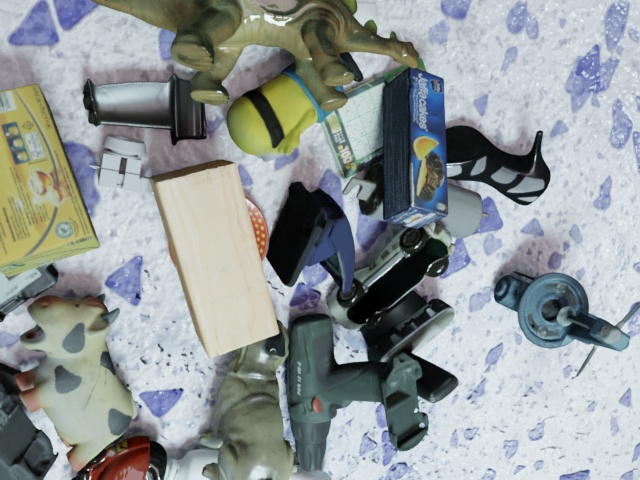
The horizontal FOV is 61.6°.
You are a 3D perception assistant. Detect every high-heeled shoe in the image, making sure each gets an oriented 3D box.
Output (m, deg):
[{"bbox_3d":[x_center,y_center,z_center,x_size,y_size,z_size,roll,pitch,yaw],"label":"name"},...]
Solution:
[{"bbox_3d":[0.237,-0.096,0.823,0.249,0.086,0.145,-9,137,-4],"label":"high-heeled shoe"}]

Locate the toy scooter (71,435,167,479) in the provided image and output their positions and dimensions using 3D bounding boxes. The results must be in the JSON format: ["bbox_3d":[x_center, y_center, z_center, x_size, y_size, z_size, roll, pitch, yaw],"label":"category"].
[{"bbox_3d":[-0.275,0.321,0.659,0.135,0.075,0.183,18,97,-25],"label":"toy scooter"}]

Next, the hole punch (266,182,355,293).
[{"bbox_3d":[-0.001,-0.002,0.688,0.092,0.142,0.115,14,108,-24],"label":"hole punch"}]

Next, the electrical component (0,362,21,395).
[{"bbox_3d":[-0.377,0.172,0.612,0.094,0.021,0.063,38,85,-26],"label":"electrical component"}]

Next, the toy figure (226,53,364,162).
[{"bbox_3d":[-0.034,-0.173,0.666,0.180,0.082,0.089,-44,103,-6],"label":"toy figure"}]

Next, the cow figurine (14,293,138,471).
[{"bbox_3d":[-0.273,0.148,0.615,0.127,0.086,0.194,-32,119,-28],"label":"cow figurine"}]

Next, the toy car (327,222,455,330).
[{"bbox_3d":[0.100,0.051,0.755,0.202,0.056,0.073,-41,121,9],"label":"toy car"}]

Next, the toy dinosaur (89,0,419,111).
[{"bbox_3d":[-0.105,-0.252,0.580,0.471,0.105,0.198,5,72,-16],"label":"toy dinosaur"}]

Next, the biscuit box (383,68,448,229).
[{"bbox_3d":[0.122,-0.120,0.695,0.059,0.063,0.202,12,70,-26],"label":"biscuit box"}]

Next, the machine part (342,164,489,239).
[{"bbox_3d":[0.145,-0.054,0.768,0.243,0.079,0.079,13,95,-25],"label":"machine part"}]

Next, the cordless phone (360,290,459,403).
[{"bbox_3d":[0.152,0.150,0.753,0.146,0.184,0.088,-33,107,-15],"label":"cordless phone"}]

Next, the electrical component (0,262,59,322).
[{"bbox_3d":[-0.326,0.024,0.591,0.119,0.048,0.074,-43,114,-12],"label":"electrical component"}]

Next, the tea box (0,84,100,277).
[{"bbox_3d":[-0.301,-0.059,0.544,0.098,0.068,0.169,-19,85,-19],"label":"tea box"}]

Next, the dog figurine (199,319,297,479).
[{"bbox_3d":[-0.076,0.204,0.674,0.121,0.173,0.190,4,106,-35],"label":"dog figurine"}]

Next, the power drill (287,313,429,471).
[{"bbox_3d":[0.038,0.215,0.710,0.086,0.207,0.231,-9,94,-41],"label":"power drill"}]

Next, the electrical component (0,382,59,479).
[{"bbox_3d":[-0.373,0.227,0.578,0.134,0.058,0.114,-23,109,16],"label":"electrical component"}]

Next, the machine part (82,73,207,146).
[{"bbox_3d":[-0.198,-0.152,0.620,0.139,0.039,0.084,-1,106,-25],"label":"machine part"}]

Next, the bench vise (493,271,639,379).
[{"bbox_3d":[0.397,0.129,0.838,0.223,0.241,0.129,36,88,-9],"label":"bench vise"}]
